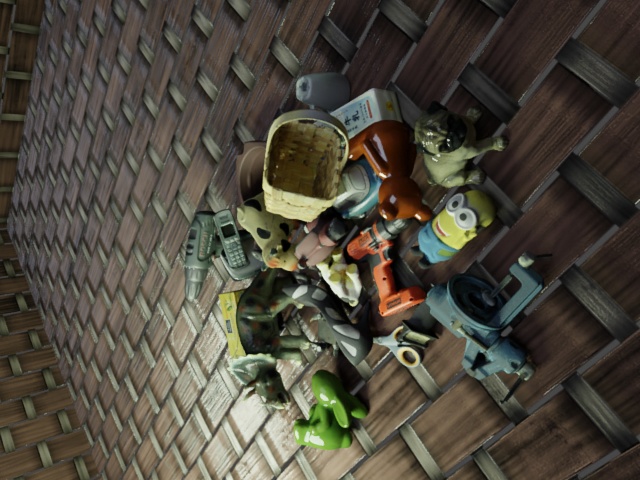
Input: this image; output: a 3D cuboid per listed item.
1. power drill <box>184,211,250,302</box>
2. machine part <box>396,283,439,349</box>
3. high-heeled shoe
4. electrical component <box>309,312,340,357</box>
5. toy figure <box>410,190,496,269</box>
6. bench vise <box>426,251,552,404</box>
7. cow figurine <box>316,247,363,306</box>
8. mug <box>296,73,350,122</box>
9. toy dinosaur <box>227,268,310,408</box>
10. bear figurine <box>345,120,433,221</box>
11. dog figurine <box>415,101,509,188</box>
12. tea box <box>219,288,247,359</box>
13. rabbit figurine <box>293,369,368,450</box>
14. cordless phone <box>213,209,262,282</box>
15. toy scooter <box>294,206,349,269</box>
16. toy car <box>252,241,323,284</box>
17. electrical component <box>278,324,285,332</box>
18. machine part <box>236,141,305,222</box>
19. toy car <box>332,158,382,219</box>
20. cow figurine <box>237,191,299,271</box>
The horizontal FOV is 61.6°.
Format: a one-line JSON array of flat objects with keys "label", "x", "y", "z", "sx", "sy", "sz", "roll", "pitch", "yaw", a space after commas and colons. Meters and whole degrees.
[{"label": "power drill", "x": -0.261, "y": 0.037, "z": 1.411, "sx": 0.086, "sy": 0.207, "sz": 0.231, "roll": 13, "pitch": 103, "yaw": 51}, {"label": "machine part", "x": 0.209, "y": 0.150, "z": 1.037, "sx": 0.138, "sy": 0.084, "sz": 0.039, "roll": -63, "pitch": 21, "yaw": 20}, {"label": "high-heeled shoe", "x": 0.009, "y": 0.185, "z": 1.201, "sx": 0.249, "sy": 0.086, "sz": 0.145, "roll": 10, "pitch": 71, "yaw": 28}, {"label": "electrical component", "x": 0.013, "y": 0.217, "z": 1.264, "sx": 0.078, "sy": 0.045, "sz": 0.102, "roll": 18, "pitch": 108, "yaw": 45}, {"label": "toy figure", "x": 0.239, "y": -0.021, "z": 0.971, "sx": 0.082, "sy": 0.089, "sz": 0.180, "roll": 46, "pitch": 137, "yaw": 11}, {"label": "bench vise", "x": 0.299, "y": 0.123, "z": 0.903, "sx": 0.224, "sy": 0.129, "sz": 0.240, "roll": 50, "pitch": 132, "yaw": 26}, {"label": "cow figurine", "x": 0.038, "y": 0.071, "z": 1.182, "sx": 0.167, "sy": 0.068, "sz": 0.098, "roll": 50, "pitch": 168, "yaw": 55}, {"label": "mug", "x": -0.001, "y": -0.310, "z": 1.160, "sx": 0.081, "sy": 0.107, "sz": 0.109, "roll": 25, "pitch": 111, "yaw": 43}, {"label": "toy dinosaur", "x": -0.136, "y": 0.196, "z": 1.288, "sx": 0.131, "sy": 0.192, "sz": 0.405, "roll": 139, "pitch": 123, "yaw": -61}, {"label": "bear figurine", "x": 0.131, "y": -0.118, "z": 1.005, "sx": 0.132, "sy": 0.120, "sz": 0.196, "roll": 148, "pitch": 115, "yaw": -66}, {"label": "dog figurine", "x": 0.200, "y": -0.150, "z": 0.912, "sx": 0.121, "sy": 0.190, "sz": 0.172, "roll": 48, "pitch": 129, "yaw": 31}, {"label": "tea box", "x": -0.187, "y": 0.208, "z": 1.366, "sx": 0.068, "sy": 0.098, "sz": 0.169, "roll": -15, "pitch": 84, "yaw": 44}, {"label": "rabbit figurine", "x": 0.019, "y": 0.386, "z": 1.228, "sx": 0.159, "sy": 0.121, "sz": 0.170, "roll": 9, "pitch": 104, "yaw": 39}, {"label": "cordless phone", "x": -0.189, "y": -0.001, "z": 1.355, "sx": 0.089, "sy": 0.146, "sz": 0.184, "roll": 15, "pitch": 125, "yaw": 61}, {"label": "toy scooter", "x": -0.002, "y": -0.003, "z": 1.156, "sx": 0.075, "sy": 0.184, "sz": 0.135, "roll": 39, "pitch": 100, "yaw": -12}, {"label": "toy car", "x": -0.073, "y": 0.034, "z": 1.272, "sx": 0.202, "sy": 0.089, "sz": 0.053, "roll": 27, "pitch": 158, "yaw": 27}, {"label": "electrical component", "x": -0.151, "y": 0.211, "z": 1.435, "sx": 0.119, "sy": 0.048, "sz": 0.074, "roll": 56, "pitch": 130, "yaw": 23}, {"label": "machine part", "x": -0.116, "y": -0.142, "z": 1.320, "sx": 0.201, "sy": 0.087, "sz": 0.201, "roll": 11, "pitch": 105, "yaw": 45}, {"label": "toy car", "x": 0.069, "y": -0.107, "z": 1.120, "sx": 0.162, "sy": 0.103, "sz": 0.109, "roll": -29, "pitch": 76, "yaw": 47}, {"label": "cow figurine", "x": -0.111, "y": -0.012, "z": 1.196, "sx": 0.195, "sy": 0.127, "sz": 0.085, "roll": 48, "pitch": 133, "yaw": 13}]
